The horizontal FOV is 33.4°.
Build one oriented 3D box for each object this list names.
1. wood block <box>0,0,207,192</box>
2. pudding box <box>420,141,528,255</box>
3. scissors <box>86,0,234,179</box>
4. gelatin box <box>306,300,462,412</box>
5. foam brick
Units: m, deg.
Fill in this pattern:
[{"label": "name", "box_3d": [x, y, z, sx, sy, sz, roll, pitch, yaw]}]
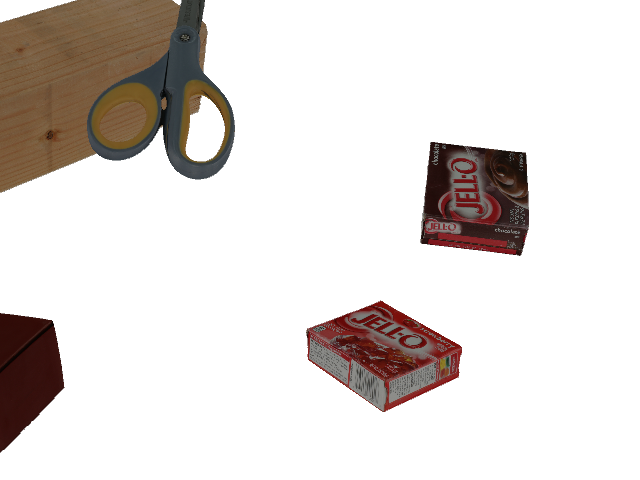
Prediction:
[{"label": "wood block", "box_3d": [-0.199, -0.127, 0.855, 0.090, 0.091, 0.205, 37, 46, 27]}, {"label": "pudding box", "box_3d": [0.137, -0.039, 0.952, 0.090, 0.039, 0.113, 7, 39, 3]}, {"label": "scissors", "box_3d": [-0.104, -0.117, 0.671, 0.096, 0.202, 0.016, -8, -35, -11]}, {"label": "gelatin box", "box_3d": [0.044, 0.080, 0.766, 0.073, 0.030, 0.089, -18, 31, -34]}, {"label": "foam brick", "box_3d": [-0.205, 0.087, 0.665, 0.053, 0.051, 0.078, 7, 30, 21]}]
